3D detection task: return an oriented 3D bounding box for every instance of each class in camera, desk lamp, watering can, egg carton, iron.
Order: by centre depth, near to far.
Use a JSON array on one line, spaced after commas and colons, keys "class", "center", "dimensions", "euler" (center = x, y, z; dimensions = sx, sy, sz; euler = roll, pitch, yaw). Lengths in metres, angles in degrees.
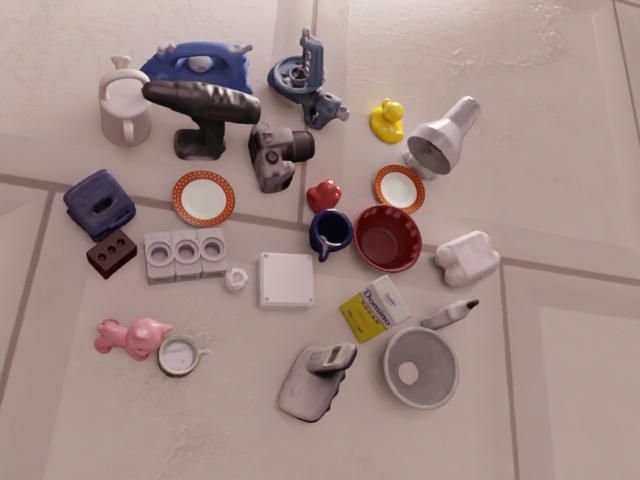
[{"class": "watering can", "center": [-0.387, -0.281, 1.131], "dimensions": [0.101, 0.194, 0.173], "euler": [-29, 80, -25]}, {"class": "iron", "center": [-0.269, -0.382, 1.239], "dimensions": [0.259, 0.141, 0.118], "euler": [-3, 70, -19]}, {"class": "camera", "center": [-0.076, -0.191, 1.249], "dimensions": [0.137, 0.100, 0.143], "euler": [-10, 73, -21]}, {"class": "egg carton", "center": [0.337, 0.045, 1.307], "dimensions": [0.150, 0.069, 0.107], "euler": [-22, 77, -24]}, {"class": "desk lamp", "center": [0.275, -0.226, 1.314], "dimensions": [0.118, 0.213, 0.203], "euler": [41, 63, 1]}]

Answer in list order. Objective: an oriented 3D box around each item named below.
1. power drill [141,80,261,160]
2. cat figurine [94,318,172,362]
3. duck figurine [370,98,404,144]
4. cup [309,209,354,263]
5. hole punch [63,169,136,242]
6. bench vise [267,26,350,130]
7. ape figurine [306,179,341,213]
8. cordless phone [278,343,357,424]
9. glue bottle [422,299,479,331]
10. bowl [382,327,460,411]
[{"class": "power drill", "center": [-0.241, -0.242, 1.155], "dimensions": [0.230, 0.208, 0.075], "euler": [-3, 70, -19]}, {"class": "cat figurine", "center": [-0.331, 0.169, 1.013], "dimensions": [0.128, 0.117, 0.067], "euler": [13, 66, -12]}, {"class": "duck figurine", "center": [0.172, -0.290, 1.377], "dimensions": [0.078, 0.086, 0.104], "euler": [-23, 78, -24]}, {"class": "cup", "center": [0.011, 0.004, 1.203], "dimensions": [0.092, 0.095, 0.118], "euler": [21, 64, -9]}, {"class": "hole punch", "center": [-0.416, -0.066, 1.093], "dimensions": [0.101, 0.091, 0.109], "euler": [45, 63, 3]}, {"class": "bench vise", "center": [-0.008, -0.364, 1.273], "dimensions": [0.207, 0.219, 0.121], "euler": [25, 64, -7]}, {"class": "ape figurine", "center": [0.012, -0.101, 1.247], "dimensions": [0.078, 0.092, 0.076], "euler": [15, 65, -12]}, {"class": "cordless phone", "center": [0.002, 0.256, 1.049], "dimensions": [0.094, 0.185, 0.148], "euler": [28, 63, -5]}, {"class": "glue bottle", "center": [0.280, 0.151, 1.188], "dimensions": [0.078, 0.173, 0.037], "euler": [-18, 75, -23]}, {"class": "bowl", "center": [0.195, 0.266, 1.170], "dimensions": [0.168, 0.074, 0.167], "euler": [6, 67, -16]}]
